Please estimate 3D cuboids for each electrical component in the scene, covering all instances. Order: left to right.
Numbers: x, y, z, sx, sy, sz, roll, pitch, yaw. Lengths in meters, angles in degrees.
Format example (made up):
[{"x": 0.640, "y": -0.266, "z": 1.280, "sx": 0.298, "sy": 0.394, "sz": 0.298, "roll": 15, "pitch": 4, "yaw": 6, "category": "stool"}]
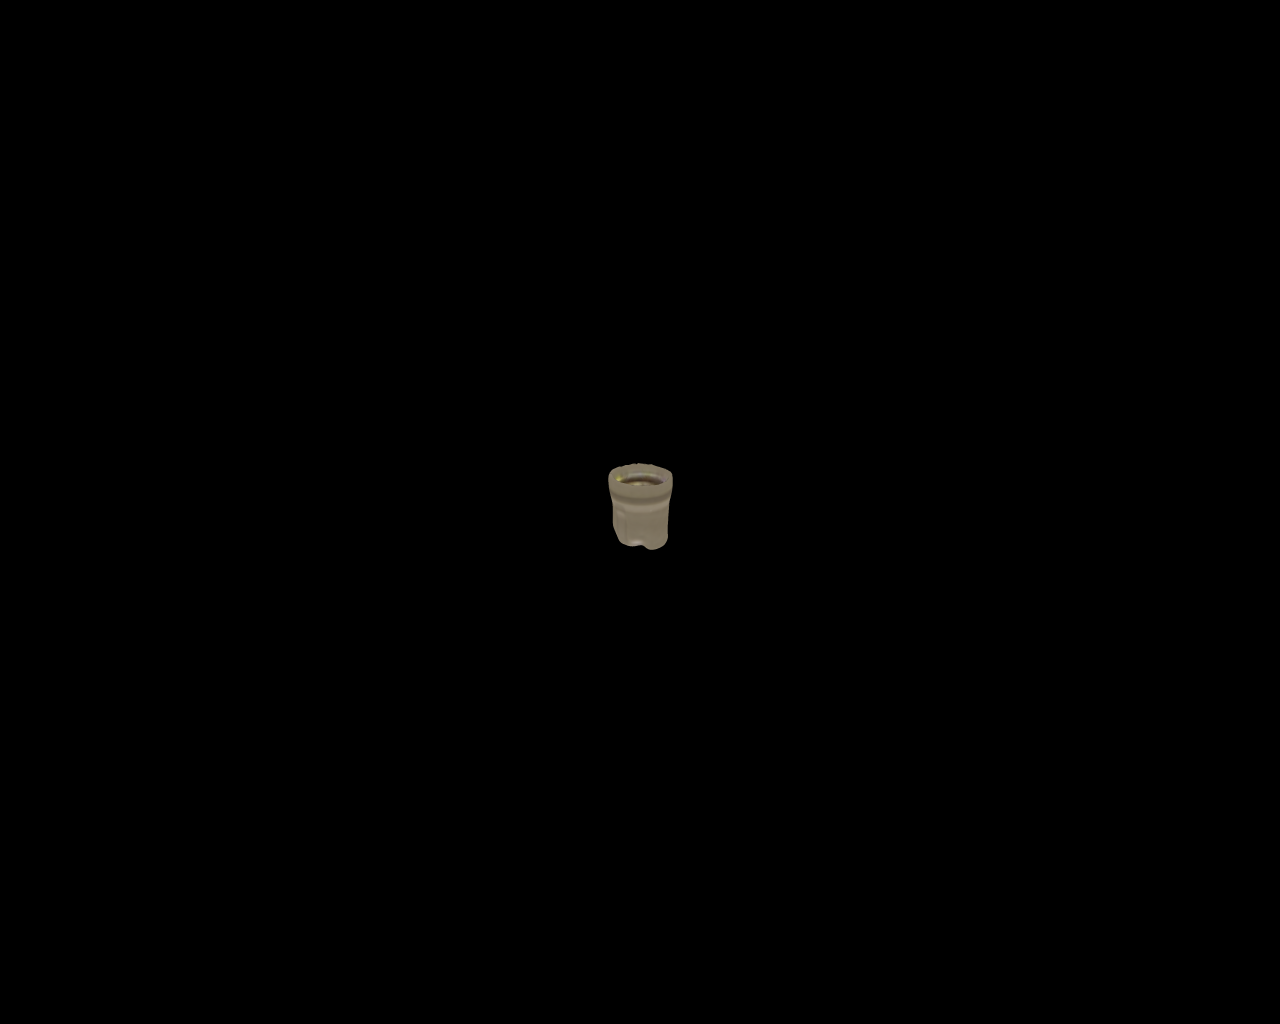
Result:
[{"x": 0.001, "y": -0.003, "z": 0.650, "sx": 0.040, "sy": 0.046, "sz": 0.040, "roll": 0, "pitch": 24, "yaw": 0, "category": "electrical component"}]
